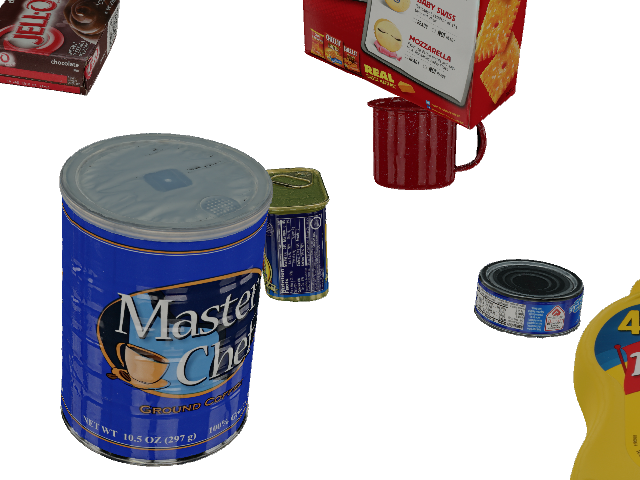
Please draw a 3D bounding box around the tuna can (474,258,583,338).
[{"bbox_3d":[0.169,0.045,0.865,0.086,0.034,0.086,2,21,-1],"label":"tuna can"}]

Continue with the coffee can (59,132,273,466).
[{"bbox_3d":[-0.082,0.029,0.550,0.102,0.140,0.103,6,30,-4],"label":"coffee can"}]

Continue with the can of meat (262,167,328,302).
[{"bbox_3d":[-0.024,-0.006,0.885,0.057,0.084,0.102,-4,21,-5],"label":"can of meat"}]

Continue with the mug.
[{"bbox_3d":[0.105,-0.096,1.053,0.117,0.081,0.093,2,15,10],"label":"mug"}]

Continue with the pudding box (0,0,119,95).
[{"bbox_3d":[-0.219,-0.164,0.867,0.090,0.039,0.113,9,35,-1],"label":"pudding box"}]

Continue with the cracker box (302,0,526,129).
[{"bbox_3d":[0.067,-0.208,0.762,0.164,0.214,0.072,30,52,29],"label":"cracker box"}]

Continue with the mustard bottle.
[{"bbox_3d":[0.177,0.079,0.537,0.096,0.058,0.191,6,41,11],"label":"mustard bottle"}]
